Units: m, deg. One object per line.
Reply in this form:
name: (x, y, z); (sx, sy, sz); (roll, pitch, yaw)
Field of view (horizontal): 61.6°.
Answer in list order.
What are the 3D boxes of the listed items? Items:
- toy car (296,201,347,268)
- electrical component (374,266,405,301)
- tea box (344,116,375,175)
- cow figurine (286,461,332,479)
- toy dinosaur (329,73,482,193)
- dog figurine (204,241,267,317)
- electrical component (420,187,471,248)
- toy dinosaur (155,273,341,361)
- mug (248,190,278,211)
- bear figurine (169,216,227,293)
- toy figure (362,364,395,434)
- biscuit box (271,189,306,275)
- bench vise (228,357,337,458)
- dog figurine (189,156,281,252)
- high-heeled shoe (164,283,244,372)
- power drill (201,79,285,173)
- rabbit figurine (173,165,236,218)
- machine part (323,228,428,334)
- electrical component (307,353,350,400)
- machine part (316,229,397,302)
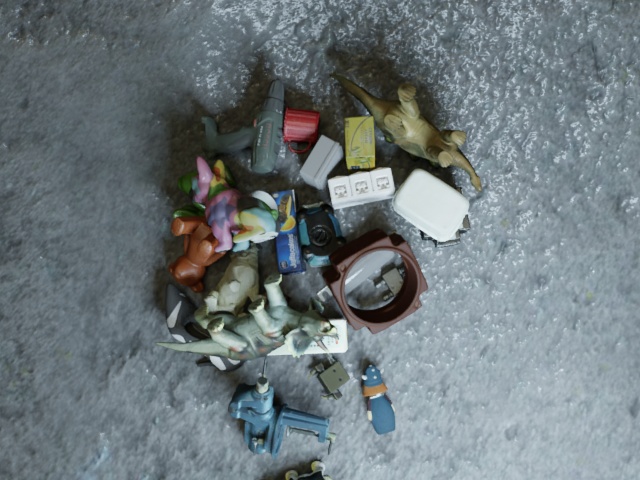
toy car: (-0.003, -0.004, 1.276); (0.109, 0.103, 0.161); (-15, 72, -9)
electrical component: (0.181, 0.102, 1.287); (0.094, 0.021, 0.063); (-32, 81, -1)
tea box: (0.095, -0.216, 1.265); (0.068, 0.169, 0.098); (-3, 84, 5)
cow figurine: (-0.058, 0.565, 1.207); (0.167, 0.098, 0.068); (-21, 87, 2)
toy dinosaur: (0.193, -0.267, 1.248); (0.471, 0.198, 0.105); (44, 89, 9)
dog figurine: (-0.207, 0.096, 1.281); (0.172, 0.191, 0.121); (-33, 125, 16)
electrical component: (0.292, -0.050, 1.281); (0.115, 0.058, 0.134); (-9, 81, 6)
toy dinosaur: (-0.144, 0.204, 1.175); (0.405, 0.131, 0.192); (-21, 118, 20)
mug: (-0.159, -0.048, 1.280); (0.081, 0.107, 0.109); (2, 69, -39)
bear figurine: (-0.305, 0.040, 1.265); (0.120, 0.132, 0.195); (40, 111, 9)
toy figure: (0.130, 0.365, 1.237); (0.058, 0.064, 0.154); (-26, 73, 39)
biscuit box: (-0.077, -0.018, 1.307); (0.059, 0.062, 0.202); (-8, 81, 5)
bench vise: (-0.079, 0.399, 1.199); (0.241, 0.129, 0.223); (10, 110, 7)
dog figurine: (-0.195, -0.089, 1.177); (0.192, 0.108, 0.219); (-23, 83, 28)
high-heeled shoe: (-0.271, 0.203, 1.272); (0.145, 0.086, 0.248); (-19, 99, 23)
power drill: (-0.186, -0.278, 1.331); (0.207, 0.086, 0.232); (-1, 84, 11)
rabbit figurine: (-0.279, -0.084, 1.311); (0.159, 0.121, 0.170); (-16, 95, 7)
machine part: (0.126, 0.093, 1.205); (0.201, 0.087, 0.200); (-29, 109, -2)
electrical component: (0.022, 0.325, 1.262); (0.078, 0.045, 0.102); (-36, 82, -30)
machine part: (0.091, 0.058, 1.274); (0.243, 0.079, 0.079); (-38, 81, 0)
